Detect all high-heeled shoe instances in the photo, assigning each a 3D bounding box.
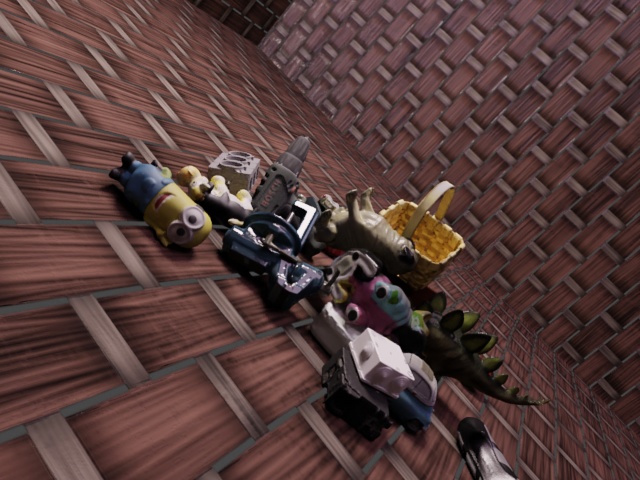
[{"bbox_3d":[0.336,0.462,1.030,0.145,0.086,0.249,84,-13,-68],"label":"high-heeled shoe"}]

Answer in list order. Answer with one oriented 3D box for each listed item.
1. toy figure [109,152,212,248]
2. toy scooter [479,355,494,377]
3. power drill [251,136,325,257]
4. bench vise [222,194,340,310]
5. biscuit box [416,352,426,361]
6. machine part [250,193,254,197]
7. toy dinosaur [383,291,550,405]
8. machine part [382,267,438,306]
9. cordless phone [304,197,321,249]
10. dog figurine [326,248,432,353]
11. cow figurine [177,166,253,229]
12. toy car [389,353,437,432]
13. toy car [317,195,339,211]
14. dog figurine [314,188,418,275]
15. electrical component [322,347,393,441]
[{"bbox_3d":[-0.254,-0.064,0.878,0.180,0.082,0.089,42,19,1],"label":"toy figure"},{"bbox_3d":[0.372,0.309,1.421,0.135,0.075,0.184,30,18,-39],"label":"toy scooter"},{"bbox_3d":[-0.041,-0.080,1.168,0.207,0.232,0.086,45,-13,-26],"label":"power drill"},{"bbox_3d":[-0.055,0.005,1.013,0.224,0.128,0.241,21,48,7],"label":"bench vise"},{"bbox_3d":[0.239,0.243,1.298,0.202,0.059,0.063,32,20,-33],"label":"biscuit box"},{"bbox_3d":[-0.128,-0.066,1.245,0.138,0.039,0.084,35,23,-30],"label":"machine part"},{"bbox_3d":[0.276,0.240,1.156,0.471,0.198,0.105,39,20,-8],"label":"toy dinosaur"},{"bbox_3d":[0.182,0.116,1.331,0.200,0.087,0.202,32,-3,-40],"label":"machine part"},{"bbox_3d":[-0.002,-0.004,1.336,0.184,0.089,0.147,55,8,-34],"label":"cordless phone"},{"bbox_3d":[0.127,0.125,1.042,0.219,0.108,0.192,33,20,-45],"label":"dog figurine"},{"bbox_3d":[-0.204,-0.074,1.047,0.167,0.068,0.098,29,28,-38],"label":"cow figurine"},{"bbox_3d":[0.160,0.266,0.992,0.162,0.103,0.109,43,18,4],"label":"toy car"},{"bbox_3d":[0.031,-0.053,1.430,0.073,0.056,0.201,53,-12,22],"label":"toy car"},{"bbox_3d":[0.089,0.011,1.090,0.121,0.172,0.190,-19,74,-46],"label":"dog figurine"},{"bbox_3d":[0.061,0.245,0.892,0.115,0.058,0.134,41,17,-15],"label":"electrical component"}]
